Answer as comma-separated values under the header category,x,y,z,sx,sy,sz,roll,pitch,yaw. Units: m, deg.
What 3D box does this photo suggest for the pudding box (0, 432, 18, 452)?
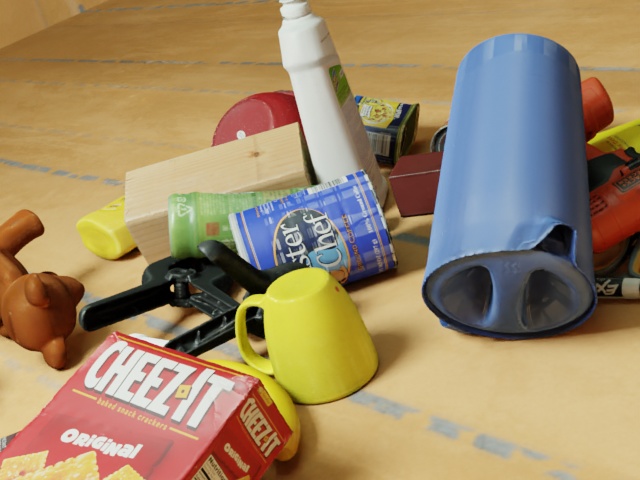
category,x,y,z,sx,sy,sz,roll,pitch,yaw
pudding box,-0.223,0.188,0.871,0.090,0.039,0.113,-21,24,-8

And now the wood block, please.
category,x,y,z,sx,sy,sz,roll,pitch,yaw
wood block,-0.107,-0.047,1.201,0.206,0.090,0.091,-16,44,7

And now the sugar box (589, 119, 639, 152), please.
category,x,y,z,sx,sy,sz,roll,pitch,yaw
sugar box,0.287,-0.072,1.053,0.176,0.048,0.093,-18,26,-2

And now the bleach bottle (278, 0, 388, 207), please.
category,x,y,z,sx,sy,sz,roll,pitch,yaw
bleach bottle,0.008,-0.146,1.158,0.068,0.251,0.102,-11,25,15

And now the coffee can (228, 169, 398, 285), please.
category,x,y,z,sx,sy,sz,roll,pitch,yaw
coffee can,-0.007,0.001,1.038,0.140,0.103,0.103,-19,24,-1

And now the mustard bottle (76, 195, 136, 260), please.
category,x,y,z,sx,sy,sz,roll,pitch,yaw
mustard bottle,-0.203,-0.045,1.335,0.191,0.058,0.096,-34,24,-32

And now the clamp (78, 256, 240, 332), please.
category,x,y,z,sx,sy,sz,roll,pitch,yaw
clamp,-0.150,0.050,1.078,0.164,0.036,0.210,0,17,-4

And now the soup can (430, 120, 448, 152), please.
category,x,y,z,sx,sy,sz,roll,pitch,yaw
soup can,0.176,-0.120,1.209,0.069,0.068,0.102,-2,28,33

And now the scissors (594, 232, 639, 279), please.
category,x,y,z,sx,sy,sz,roll,pitch,yaw
scissors,0.283,-0.025,0.954,0.096,0.016,0.201,-12,33,29

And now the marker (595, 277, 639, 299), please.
category,x,y,z,sx,sy,sz,roll,pitch,yaw
marker,0.235,0.040,0.884,0.121,0.020,0.020,0,30,35

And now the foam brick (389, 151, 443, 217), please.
category,x,y,z,sx,sy,sz,roll,pitch,yaw
foam brick,0.121,-0.061,1.143,0.078,0.051,0.053,-6,28,27

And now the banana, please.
category,x,y,z,sx,sy,sz,roll,pitch,yaw
banana,-0.068,0.134,0.884,0.198,0.037,0.069,10,49,48

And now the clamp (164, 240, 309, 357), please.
category,x,y,z,sx,sy,sz,roll,pitch,yaw
clamp,-0.053,0.047,0.948,0.171,0.120,0.039,-9,42,-34

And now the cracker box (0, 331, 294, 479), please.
category,x,y,z,sx,sy,sz,roll,pitch,yaw
cracker box,-0.149,0.173,0.746,0.164,0.072,0.213,12,50,39

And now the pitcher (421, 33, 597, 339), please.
category,x,y,z,sx,sy,sz,roll,pitch,yaw
pitcher,0.155,-0.045,0.887,0.149,0.145,0.242,-8,53,25

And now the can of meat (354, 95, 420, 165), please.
category,x,y,z,sx,sy,sz,roll,pitch,yaw
can of meat,0.069,-0.134,1.298,0.084,0.057,0.102,12,32,13

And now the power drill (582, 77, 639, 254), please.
category,x,y,z,sx,sy,sz,roll,pitch,yaw
power drill,0.273,-0.081,0.962,0.184,0.057,0.188,-29,34,-2

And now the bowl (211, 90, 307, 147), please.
category,x,y,z,sx,sy,sz,roll,pitch,yaw
bowl,-0.078,-0.118,1.291,0.162,0.055,0.162,-14,64,31
